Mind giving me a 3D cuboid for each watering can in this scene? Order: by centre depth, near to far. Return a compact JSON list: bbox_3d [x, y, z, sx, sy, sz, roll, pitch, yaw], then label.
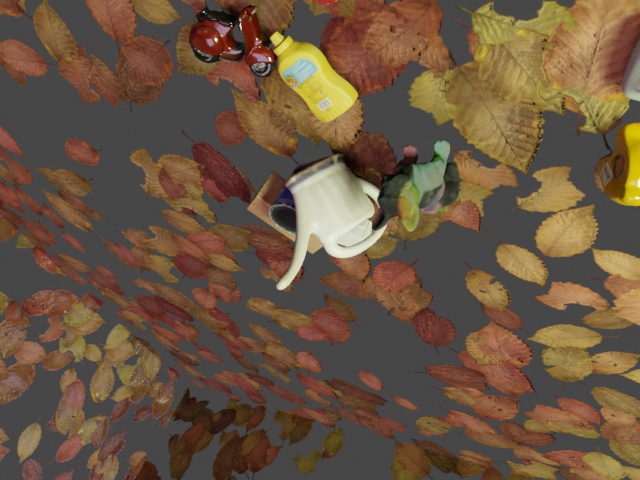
[{"bbox_3d":[0.003,-0.055,1.087,0.225,0.352,0.102,58,146,5],"label":"watering can"}]
